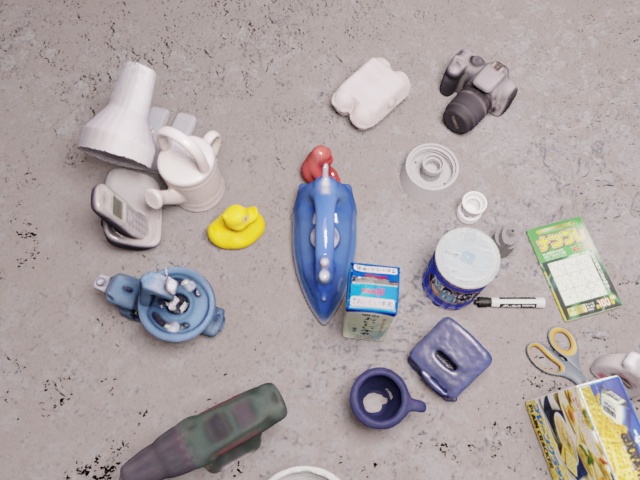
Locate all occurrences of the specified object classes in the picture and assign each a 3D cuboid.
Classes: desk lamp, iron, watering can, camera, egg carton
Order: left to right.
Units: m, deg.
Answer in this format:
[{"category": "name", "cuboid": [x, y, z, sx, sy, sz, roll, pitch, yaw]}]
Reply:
[{"category": "desk lamp", "cuboid": [-0.320, -0.198, 1.014, 0.118, 0.213, 0.203, 13, 70, 5]}, {"category": "watering can", "cuboid": [-0.232, -0.125, 0.996, 0.101, 0.194, 0.173, 11, 69, 4]}, {"category": "iron", "cuboid": [0.009, 0.003, 0.975, 0.118, 0.141, 0.258, 0, 69, 0]}, {"category": "egg carton", "cuboid": [0.102, -0.287, 1.126, 0.107, 0.069, 0.150, 41, 74, 14]}, {"category": "camera", "cuboid": [0.290, -0.286, 1.109, 0.143, 0.101, 0.137, 39, 74, 14]}]

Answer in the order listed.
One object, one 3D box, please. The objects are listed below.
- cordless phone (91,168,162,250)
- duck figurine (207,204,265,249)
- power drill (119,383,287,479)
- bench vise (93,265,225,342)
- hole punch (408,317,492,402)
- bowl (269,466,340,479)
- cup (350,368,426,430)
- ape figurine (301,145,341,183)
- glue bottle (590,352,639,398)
[{"category": "cordless phone", "cuboid": [-0.337, -0.071, 0.980, 0.094, 0.185, 0.147, -8, 69, -3]}, {"category": "duck figurine", "cuboid": [-0.152, -0.031, 1.018, 0.104, 0.086, 0.077, -17, 70, -6]}, {"category": "power drill", "cuboid": [-0.153, 0.289, 0.829, 0.230, 0.208, 0.075, -28, 71, -10]}, {"category": "bench vise", "cuboid": [-0.265, 0.097, 0.897, 0.207, 0.220, 0.121, -2, 69, -1]}, {"category": "hole punch", "cuboid": [0.209, 0.195, 0.929, 0.101, 0.091, 0.108, -42, 74, -14]}, {"category": "bowl", "cuboid": [-0.023, 0.424, 0.850, 0.167, 0.075, 0.167, 0, 69, 0]}, {"category": "cup", "cuboid": [0.104, 0.256, 0.904, 0.117, 0.095, 0.092, 10, 69, 4]}, {"category": "ape figurine", "cuboid": [0.002, -0.141, 1.058, 0.076, 0.092, 0.078, 4, 69, 2]}, {"category": "glue bottle", "cuboid": [0.488, 0.202, 0.883, 0.078, 0.173, 0.037, 38, 74, 14]}]
